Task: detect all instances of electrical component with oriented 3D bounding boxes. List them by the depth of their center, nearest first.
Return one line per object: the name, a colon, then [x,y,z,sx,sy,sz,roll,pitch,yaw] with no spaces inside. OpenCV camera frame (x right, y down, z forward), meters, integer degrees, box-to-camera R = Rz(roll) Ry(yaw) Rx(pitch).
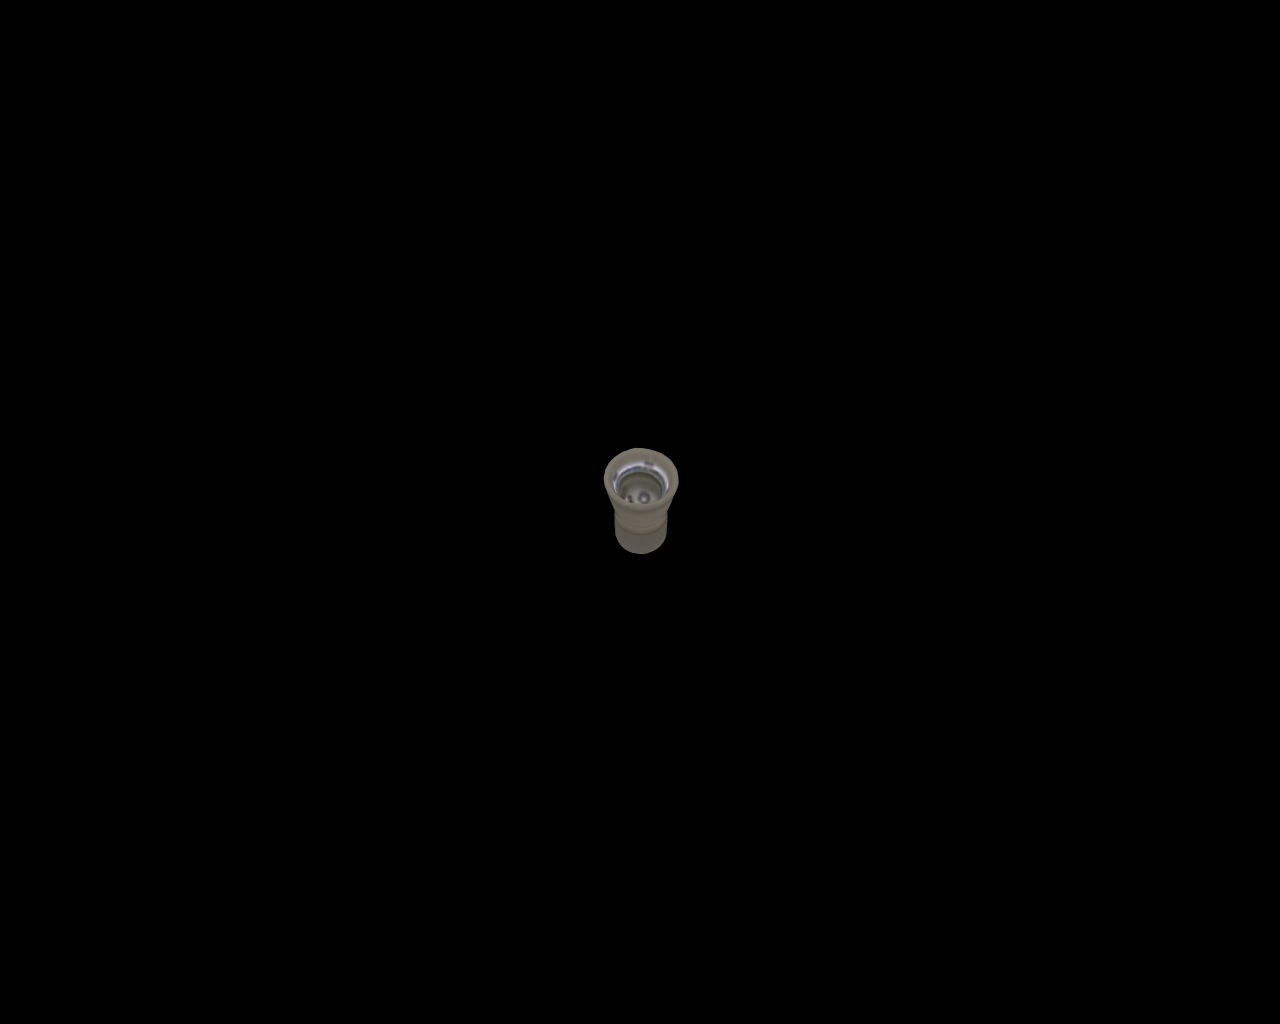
electrical component: [0.001,-0.003,0.650,0.044,0.044,0.065,0,-34,0]
